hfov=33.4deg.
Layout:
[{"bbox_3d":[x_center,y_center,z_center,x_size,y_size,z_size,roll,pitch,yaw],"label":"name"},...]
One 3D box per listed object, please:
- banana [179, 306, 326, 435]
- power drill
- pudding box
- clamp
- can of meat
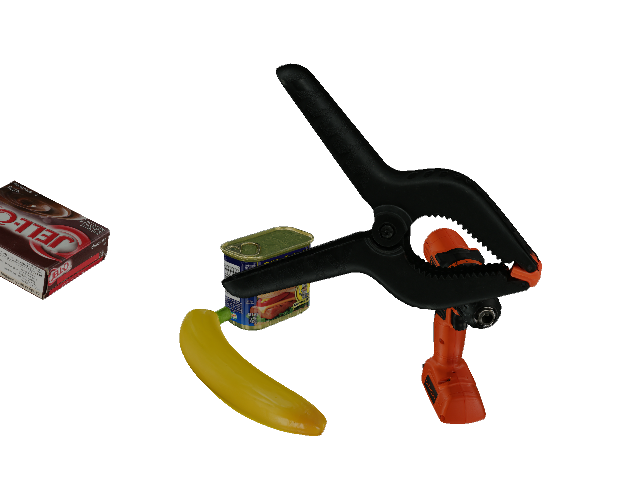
[{"bbox_3d":[-0.068,0.099,0.857,0.069,0.037,0.198,-11,31,-25],"label":"banana"},{"bbox_3d":[0.151,0.100,1.148,0.057,0.188,0.184,-2,25,-6],"label":"power drill"},{"bbox_3d":[-0.258,-0.002,0.943,0.113,0.039,0.089,24,31,16],"label":"pudding box"},{"bbox_3d":[0.044,-0.020,0.697,0.210,0.165,0.036,12,18,11],"label":"clamp"},{"bbox_3d":[-0.056,0.040,1.132,0.058,0.084,0.101,19,26,41],"label":"can of meat"}]
